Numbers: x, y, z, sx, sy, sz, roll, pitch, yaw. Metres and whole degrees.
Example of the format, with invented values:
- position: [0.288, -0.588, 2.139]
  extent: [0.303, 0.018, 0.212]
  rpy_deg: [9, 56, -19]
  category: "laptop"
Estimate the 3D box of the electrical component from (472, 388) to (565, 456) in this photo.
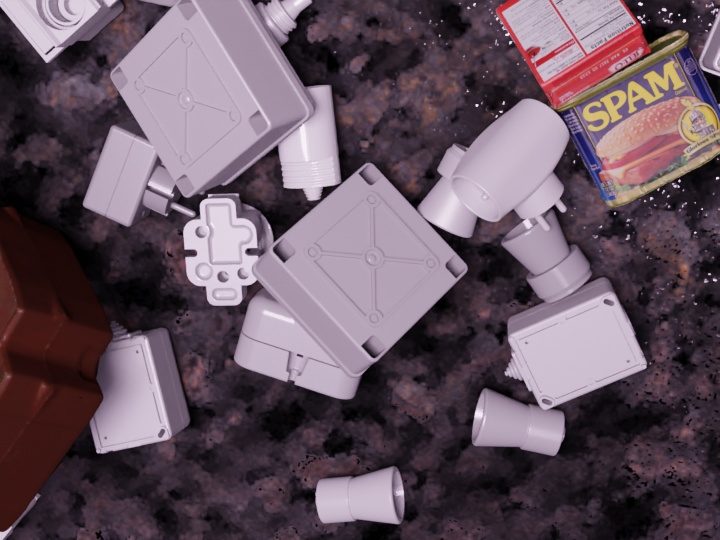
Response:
- position: [0.121, 0.117, 0.810]
  extent: [0.065, 0.044, 0.044]
  rpy_deg: [12, 104, -1]
  category: "electrical component"

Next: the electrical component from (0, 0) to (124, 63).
- position: [-0.228, -0.221, 0.764]
  extent: [0.079, 0.063, 0.121]
  rpy_deg: [-37, 96, 14]
  category: "electrical component"

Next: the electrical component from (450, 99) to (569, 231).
- position: [0.113, -0.062, 0.735]
  extent: [0.077, 0.043, 0.079]
  rpy_deg: [-48, 112, -16]
  category: "electrical component"

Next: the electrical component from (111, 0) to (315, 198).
- position: [-0.103, -0.124, 0.748]
  extent: [0.109, 0.056, 0.108]
  rpy_deg: [-32, 89, 40]
  category: "electrical component"

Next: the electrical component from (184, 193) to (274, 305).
- position: [-0.096, -0.019, 0.797]
  extent: [0.058, 0.057, 0.078]
  rpy_deg: [-1, 103, 7]
  category: "electrical component"

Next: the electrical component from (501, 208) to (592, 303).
- position: [0.135, -0.010, 0.776]
  extent: [0.045, 0.045, 0.055]
  rpy_deg: [-34, 97, 13]
  category: "electrical component"

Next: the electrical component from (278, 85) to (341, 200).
- position: [-0.038, -0.091, 0.780]
  extent: [0.043, 0.043, 0.081]
  rpy_deg: [-4, 102, 8]
  category: "electrical component"

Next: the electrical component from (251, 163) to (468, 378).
- position: [0.000, 0.000, 0.761]
  extent: [0.108, 0.056, 0.109]
  rpy_deg: [47, 64, 0]
  category: "electrical component"

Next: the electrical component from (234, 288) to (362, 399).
- position: [-0.039, 0.050, 0.808]
  extent: [0.095, 0.053, 0.059]
  rpy_deg: [18, 104, 3]
  category: "electrical component"

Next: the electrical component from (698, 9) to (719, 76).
- position: [0.299, -0.167, 0.714]
  extent: [0.109, 0.056, 0.108]
  rpy_deg: [20, 104, 2]
  category: "electrical component"

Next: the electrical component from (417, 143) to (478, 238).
- position: [0.073, -0.057, 0.774]
  extent: [0.045, 0.045, 0.055]
  rpy_deg: [27, 104, 1]
  category: "electrical component"

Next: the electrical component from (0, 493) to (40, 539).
- position: [-0.350, 0.221, 0.882]
  extent: [0.089, 0.061, 0.150]
  rpy_deg: [40, 104, -3]
  category: "electrical component"

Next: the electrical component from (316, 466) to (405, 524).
- position: [-0.002, 0.178, 0.840]
  extent: [0.065, 0.044, 0.044]
  rpy_deg: [-8, 102, 14]
  category: "electrical component"

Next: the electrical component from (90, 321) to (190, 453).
- position: [-0.176, 0.085, 0.833]
  extent: [0.062, 0.061, 0.096]
  rpy_deg: [-13, 93, 10]
  category: "electrical component"

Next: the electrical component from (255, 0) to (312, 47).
- position: [-0.061, -0.177, 0.768]
  extent: [0.061, 0.035, 0.035]
  rpy_deg: [-35, 96, 10]
  category: "electrical component"

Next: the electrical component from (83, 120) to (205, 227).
- position: [-0.154, -0.065, 0.799]
  extent: [0.077, 0.047, 0.065]
  rpy_deg: [25, 105, 1]
  category: "electrical component"

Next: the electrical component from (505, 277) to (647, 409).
- position: [0.150, 0.054, 0.781]
  extent: [0.096, 0.061, 0.061]
  rpy_deg: [-25, 99, 12]
  category: "electrical component"
